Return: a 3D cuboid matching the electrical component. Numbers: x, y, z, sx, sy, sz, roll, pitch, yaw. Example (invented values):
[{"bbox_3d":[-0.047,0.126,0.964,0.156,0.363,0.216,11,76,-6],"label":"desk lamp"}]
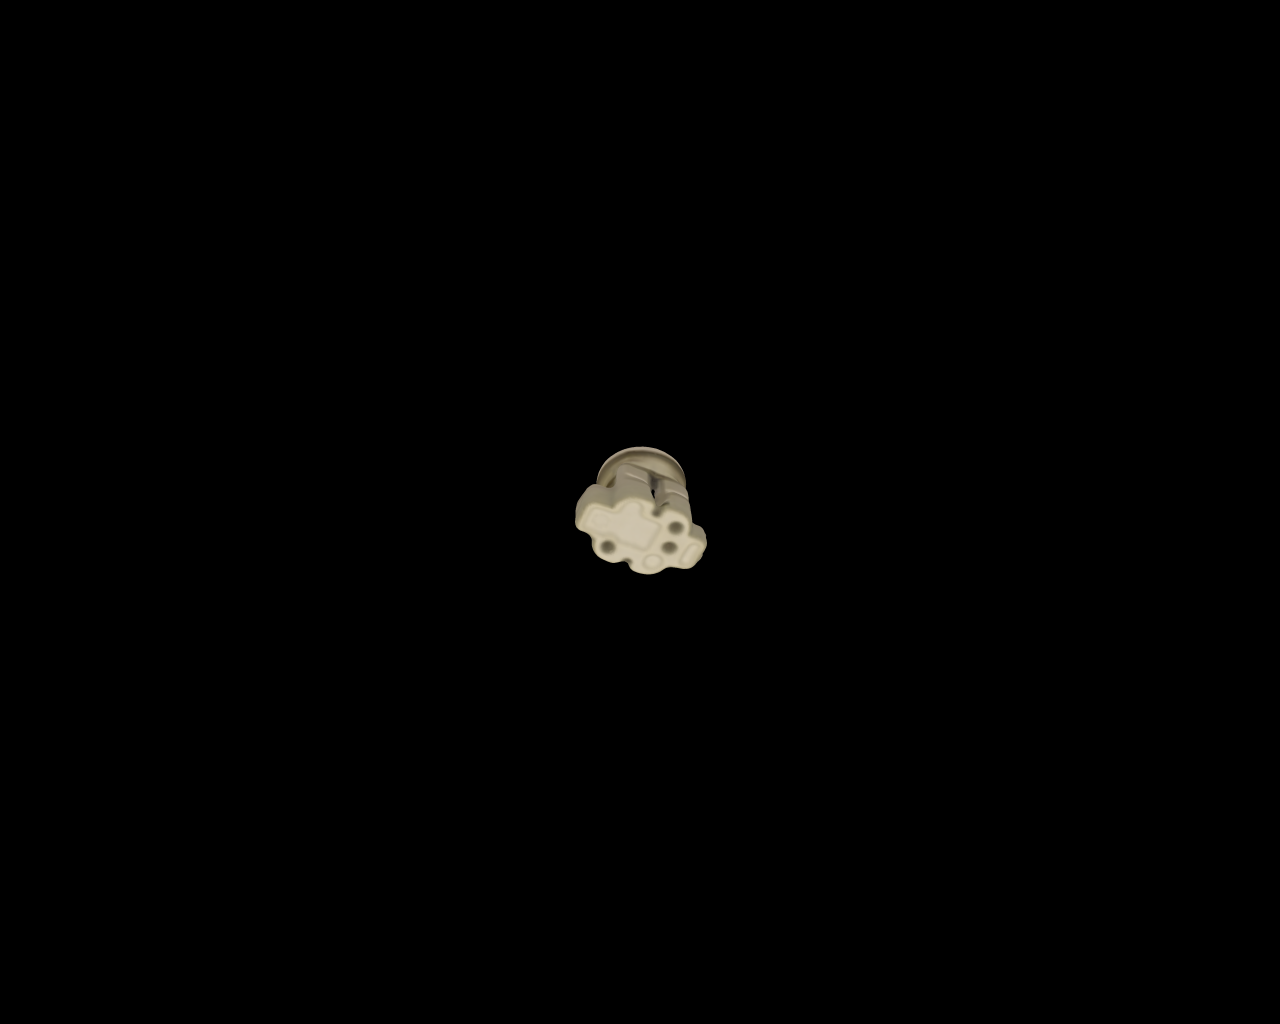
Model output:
[{"bbox_3d":[0.001,-0.003,0.650,0.078,0.058,0.057,21,35,-15],"label":"electrical component"}]
